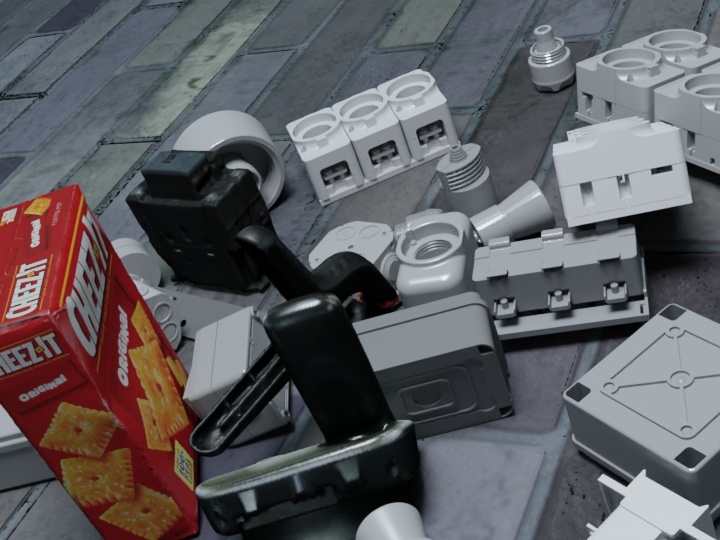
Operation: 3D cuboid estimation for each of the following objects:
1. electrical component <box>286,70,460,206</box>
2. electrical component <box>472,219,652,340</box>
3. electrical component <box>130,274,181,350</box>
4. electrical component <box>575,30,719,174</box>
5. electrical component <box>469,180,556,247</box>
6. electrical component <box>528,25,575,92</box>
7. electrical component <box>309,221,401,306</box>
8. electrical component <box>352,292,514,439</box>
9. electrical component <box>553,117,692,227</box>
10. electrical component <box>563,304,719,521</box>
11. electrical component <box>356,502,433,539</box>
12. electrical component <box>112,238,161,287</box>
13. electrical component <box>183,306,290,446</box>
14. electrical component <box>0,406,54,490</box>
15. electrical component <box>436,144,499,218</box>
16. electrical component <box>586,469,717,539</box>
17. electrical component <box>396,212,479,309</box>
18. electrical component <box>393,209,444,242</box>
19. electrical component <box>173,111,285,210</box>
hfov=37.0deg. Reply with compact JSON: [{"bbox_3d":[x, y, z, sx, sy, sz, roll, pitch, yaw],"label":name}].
[{"bbox_3d":[0.011,-0.137,1.068,0.150,0.061,0.089,-23,35,-2],"label":"electrical component"},{"bbox_3d":[0.149,0.008,0.798,0.121,0.063,0.078,-9,37,18],"label":"electrical component"},{"bbox_3d":[-0.196,0.047,0.918,0.051,0.080,0.080,22,53,38],"label":"electrical component"},{"bbox_3d":[0.286,-0.151,0.923,0.105,0.060,0.186,-24,33,-23],"label":"electrical component"},{"bbox_3d":[0.124,-0.041,0.898,0.065,0.044,0.044,-28,35,0],"label":"electrical component"},{"bbox_3d":[0.189,-0.213,1.074,0.043,0.062,0.043,-14,35,11],"label":"electrical component"},{"bbox_3d":[0.000,0.000,0.899,0.080,0.051,0.080,-15,35,10],"label":"electrical component"},{"bbox_3d":[0.045,0.070,0.758,0.113,0.078,0.057,-15,38,9],"label":"electrical component"},{"bbox_3d":[0.199,-0.081,0.834,0.089,0.061,0.150,-11,8,12],"label":"electrical component"},{"bbox_3d":[0.203,0.087,0.669,0.109,0.056,0.109,-36,37,-19],"label":"electrical component"},{"bbox_3d":[0.028,0.176,0.654,0.045,0.045,0.055,-27,35,-8],"label":"electrical component"},{"bbox_3d":[-0.247,0.029,0.992,0.138,0.052,0.074,-31,36,-14],"label":"electrical component"},{"bbox_3d":[-0.094,0.079,0.831,0.061,0.061,0.096,-25,33,15],"label":"electrical component"},{"bbox_3d":[-0.281,0.122,0.883,0.109,0.056,0.108,-15,35,11],"label":"electrical component"},{"bbox_3d":[0.092,-0.071,0.920,0.043,0.081,0.043,-15,35,11],"label":"electrical component"},{"bbox_3d":[0.163,0.157,0.610,0.064,0.042,0.081,-41,38,-19],"label":"electrical component"},{"bbox_3d":[0.064,-0.001,0.859,0.054,0.059,0.095,-9,37,18],"label":"electrical component"},{"bbox_3d":[0.046,-0.031,0.931,0.061,0.035,0.035,-15,35,13],"label":"electrical component"},{"bbox_3d":[-0.125,-0.094,1.049,0.108,0.108,0.060,-29,41,-10],"label":"electrical component"}]
